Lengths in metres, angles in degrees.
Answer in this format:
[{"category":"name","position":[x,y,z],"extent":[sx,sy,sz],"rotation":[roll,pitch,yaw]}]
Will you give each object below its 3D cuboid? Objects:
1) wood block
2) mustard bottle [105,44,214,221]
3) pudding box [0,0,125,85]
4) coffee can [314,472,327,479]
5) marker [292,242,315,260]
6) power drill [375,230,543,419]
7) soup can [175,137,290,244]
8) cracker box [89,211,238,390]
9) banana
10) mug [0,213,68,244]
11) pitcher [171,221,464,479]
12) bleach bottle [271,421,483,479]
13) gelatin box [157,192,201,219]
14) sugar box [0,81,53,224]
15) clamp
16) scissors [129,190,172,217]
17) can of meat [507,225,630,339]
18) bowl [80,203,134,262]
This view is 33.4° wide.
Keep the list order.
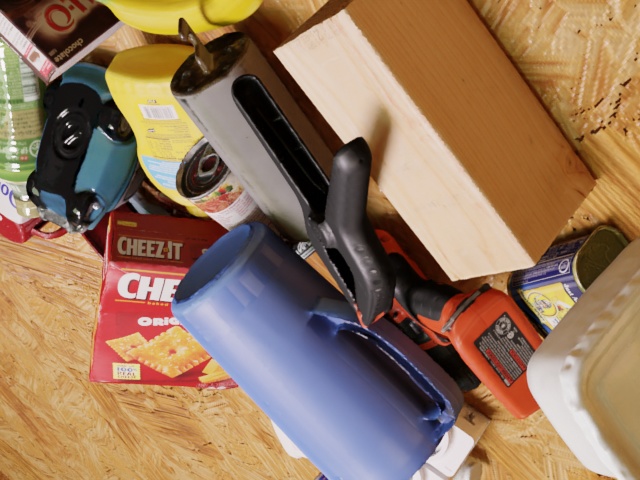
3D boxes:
[{"category":"wood block","position":[0.079,-0.082,0.719],"extent":[0.206,0.090,0.090],"rotation":[51,150,-15]},{"category":"mustard bottle","position":[-0.123,-0.088,0.977],"extent":[0.096,0.058,0.191],"rotation":[3,137,16]},{"category":"pudding box","position":[-0.220,-0.198,0.900],"extent":[0.090,0.113,0.039],"rotation":[45,149,-5]},{"category":"coffee can","position":[0.063,0.329,1.256],"extent":[0.141,0.102,0.102],"rotation":[4,133,47]},{"category":"marker","position":[-0.007,0.001,0.998],"extent":[0.020,0.020,0.121],"rotation":[44,150,-3]},{"category":"power drill","position":[0.113,0.080,0.871],"extent":[0.184,0.057,0.188],"rotation":[49,169,-24]},{"category":"soup can","position":[-0.068,-0.040,0.940],"extent":[0.069,0.068,0.102],"rotation":[8,157,45]},{"category":"cracker box","position":[-0.142,0.069,1.078],"extent":[0.164,0.072,0.214],"rotation":[5,141,-14]},{"category":"banana","position":[-0.101,-0.185,0.831],"extent":[0.198,0.037,0.069],"rotation":[3,177,39]},{"category":"mug","position":[-0.347,-0.043,1.281],"extent":[0.117,0.081,0.093],"rotation":[37,150,10]},{"category":"pitcher","position":[-0.002,0.098,0.907],"extent":[0.242,0.149,0.145],"rotation":[46,-174,-17]},{"category":"bleach bottle","position":[0.063,0.223,1.161],"extent":[0.251,0.068,0.102],"rotation":[12,139,38]},{"category":"gelatin box","position":[-0.119,-0.015,1.099],"extent":[0.089,0.030,0.073],"rotation":[21,145,33]},{"category":"sugar box","position":[-0.336,-0.109,1.167],"extent":[0.093,0.048,0.176],"rotation":[35,128,12]},{"category":"clamp","position":[0.006,-0.023,0.783],"extent":[0.165,0.036,0.210],"rotation":[42,160,45]},{"category":"scissors","position":[-0.188,-0.046,1.109],"extent":[0.202,0.016,0.096],"rotation":[52,163,7]},{"category":"can of meat","position":[0.198,0.046,0.778],"extent":[0.102,0.057,0.084],"rotation":[49,152,-10]},{"category":"bowl","position":[-0.215,0.001,1.176],"extent":[0.162,0.055,0.162],"rotation":[49,174,6]}]
